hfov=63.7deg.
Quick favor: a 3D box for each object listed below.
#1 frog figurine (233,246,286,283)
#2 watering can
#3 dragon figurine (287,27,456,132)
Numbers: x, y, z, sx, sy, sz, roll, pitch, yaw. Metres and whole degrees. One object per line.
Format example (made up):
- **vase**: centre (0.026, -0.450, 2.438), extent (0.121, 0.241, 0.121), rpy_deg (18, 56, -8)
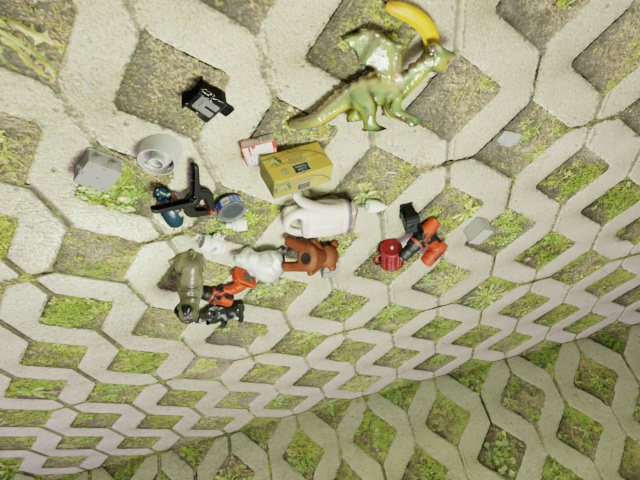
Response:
- **frog figurine**: centre (-0.196, 0.077, 1.663), extent (0.159, 0.124, 0.136), rpy_deg (3, 162, -42)
- **watering can**: centre (0.005, -0.076, 1.506), extent (0.225, 0.105, 0.342), rpy_deg (-7, 163, -8)
- **dragon figurine**: centre (0.108, -0.373, 1.192), extent (0.410, 0.125, 0.237), rpy_deg (-5, 127, 6)
